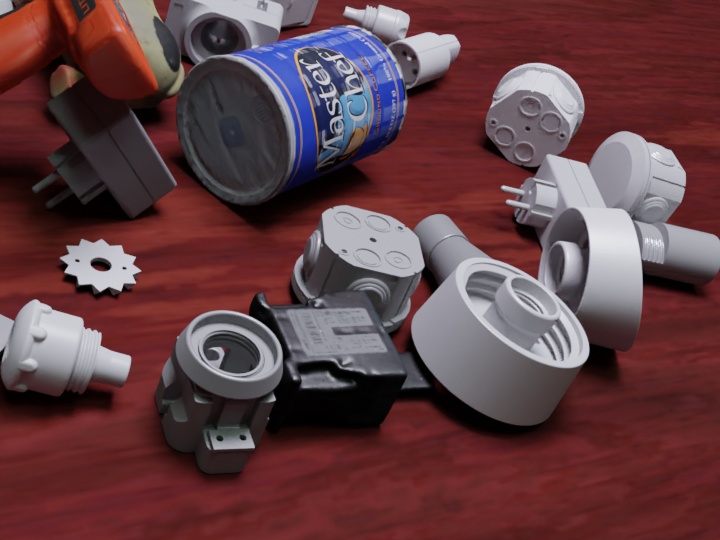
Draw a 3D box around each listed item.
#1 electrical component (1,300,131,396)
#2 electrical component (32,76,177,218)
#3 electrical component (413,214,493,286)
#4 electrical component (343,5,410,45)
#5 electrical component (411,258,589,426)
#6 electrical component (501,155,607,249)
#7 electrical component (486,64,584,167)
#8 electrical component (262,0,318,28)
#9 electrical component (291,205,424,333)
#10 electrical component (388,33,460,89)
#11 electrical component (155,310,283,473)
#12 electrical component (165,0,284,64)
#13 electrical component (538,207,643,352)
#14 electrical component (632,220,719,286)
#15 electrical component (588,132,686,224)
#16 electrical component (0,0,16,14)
[{"bbox_3d":[-0.151,0.045,0.558,0.062,0.048,0.048,18,35,-20],"label":"electrical component"},{"bbox_3d":[-0.169,-0.066,0.672,0.076,0.083,0.047,-38,61,-9],"label":"electrical component"},{"bbox_3d":[0.064,-0.009,0.755,0.044,0.044,0.065,-2,38,-32],"label":"electrical component"},{"bbox_3d":[0.014,-0.235,1.020,0.061,0.035,0.035,16,36,-7],"label":"electrical component"},{"bbox_3d":[0.094,0.038,0.681,0.108,0.060,0.108,24,30,-15],"label":"electrical component"},{"bbox_3d":[0.147,-0.051,0.851,0.076,0.047,0.083,12,37,-17],"label":"electrical component"},{"bbox_3d":[0.151,-0.134,0.933,0.080,0.080,0.051,27,41,3],"label":"electrical component"},{"bbox_3d":[-0.074,-0.256,0.973,0.096,0.061,0.061,-18,53,-43],"label":"electrical component"},{"bbox_3d":[0.000,0.000,0.694,0.080,0.051,0.080,16,34,-11],"label":"electrical component"},{"bbox_3d":[0.059,-0.194,0.987,0.043,0.043,0.081,39,38,19],"label":"electrical component"},{"bbox_3d":[-0.074,0.059,0.573,0.058,0.057,0.078,3,41,-27],"label":"electrical component"},{"bbox_3d":[-0.113,-0.198,0.885,0.089,0.050,0.055,16,36,-11],"label":"electrical component"},{"bbox_3d":[0.165,0.005,0.752,0.064,0.099,0.099,8,38,-12],"label":"electrical component"},{"bbox_3d":[0.244,-0.016,0.866,0.081,0.043,0.043,11,38,-17],"label":"electrical component"},{"bbox_3d":[0.227,-0.071,0.897,0.051,0.080,0.080,14,37,-24],"label":"electrical component"},{"bbox_3d":[-0.272,-0.189,0.789,0.040,0.040,0.078,11,38,-18],"label":"electrical component"}]
